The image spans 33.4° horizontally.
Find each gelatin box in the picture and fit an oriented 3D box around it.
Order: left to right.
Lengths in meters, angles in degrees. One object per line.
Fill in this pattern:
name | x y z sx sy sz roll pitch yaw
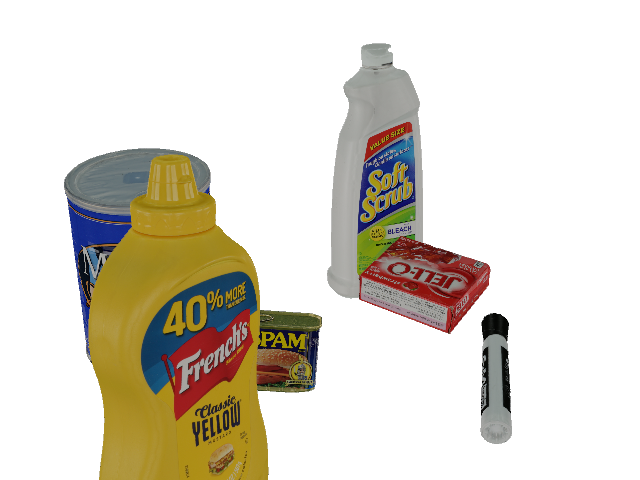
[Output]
gelatin box | 0.088 0.035 0.903 0.089 0.030 0.073 19 38 27

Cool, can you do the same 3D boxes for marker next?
marker | 0.115 0.086 0.698 0.020 0.020 0.121 0 31 9

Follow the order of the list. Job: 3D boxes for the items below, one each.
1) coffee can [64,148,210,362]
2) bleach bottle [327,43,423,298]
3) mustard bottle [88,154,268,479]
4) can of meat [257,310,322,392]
coffee can | -0.128 0.016 0.784 0.103 0.140 0.103 -1 27 0
bleach bottle | 0.053 -0.072 1.083 0.102 0.251 0.068 -10 23 -16
mustard bottle | -0.070 0.053 0.530 0.058 0.192 0.096 13 21 39
can of meat | -0.052 0.131 1.261 0.102 0.084 0.057 4 12 -2
